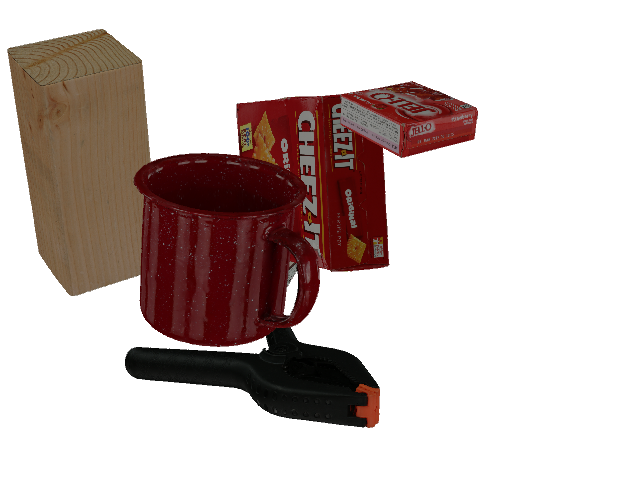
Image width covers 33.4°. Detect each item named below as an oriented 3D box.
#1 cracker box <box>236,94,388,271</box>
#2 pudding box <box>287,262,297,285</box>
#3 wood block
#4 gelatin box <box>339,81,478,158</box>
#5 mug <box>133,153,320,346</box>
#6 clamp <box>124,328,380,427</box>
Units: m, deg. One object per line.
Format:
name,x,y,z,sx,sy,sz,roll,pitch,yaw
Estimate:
cracker box,-0.014,-0.062,1.069,0.072,0.164,0.214,-7,8,-24
pudding box,-0.063,0.051,1.252,0.039,0.090,0.113,32,29,5
wood block,-0.207,-0.068,0.943,0.090,0.206,0.090,-18,37,-26
gelatin box,0.069,-0.099,0.848,0.073,0.030,0.089,-15,29,-28
mug,-0.048,0.009,0.581,0.117,0.081,0.093,22,28,32
clamp,-0.029,0.099,0.858,0.210,0.036,0.164,13,22,35
